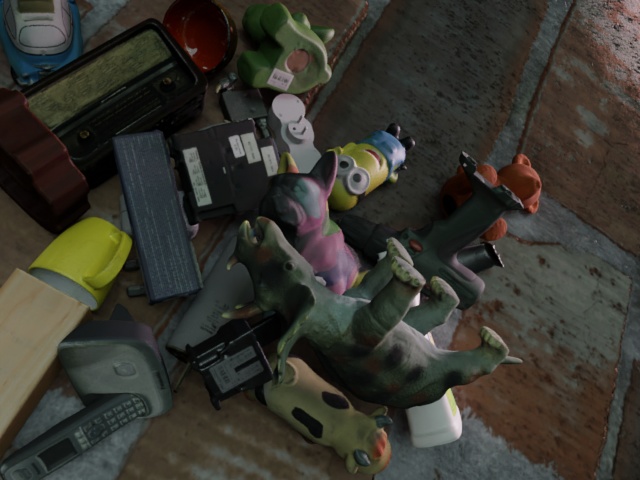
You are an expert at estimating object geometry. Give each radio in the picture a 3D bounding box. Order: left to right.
[{"bbox_3d":[-0.271,-0.180,0.718,0.229,0.073,0.131,-42,88,-21],"label":"radio"}]

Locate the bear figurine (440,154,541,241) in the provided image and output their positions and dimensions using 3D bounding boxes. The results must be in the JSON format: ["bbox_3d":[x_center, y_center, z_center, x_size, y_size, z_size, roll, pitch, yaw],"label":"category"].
[{"bbox_3d":[0.300,-0.074,0.870,0.196,0.132,0.120,-13,97,-19],"label":"bear figurine"}]

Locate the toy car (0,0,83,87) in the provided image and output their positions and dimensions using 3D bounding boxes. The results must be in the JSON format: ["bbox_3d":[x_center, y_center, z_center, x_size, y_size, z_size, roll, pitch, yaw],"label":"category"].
[{"bbox_3d":[-0.376,-0.287,0.713,0.109,0.103,0.161,-8,72,-21],"label":"toy car"}]

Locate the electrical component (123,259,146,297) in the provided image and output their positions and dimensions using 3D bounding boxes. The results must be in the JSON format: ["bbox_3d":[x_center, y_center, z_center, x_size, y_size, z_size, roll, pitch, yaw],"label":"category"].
[{"bbox_3d":[-0.204,0.045,0.699,0.094,0.021,0.063,-6,73,-22],"label":"electrical component"}]

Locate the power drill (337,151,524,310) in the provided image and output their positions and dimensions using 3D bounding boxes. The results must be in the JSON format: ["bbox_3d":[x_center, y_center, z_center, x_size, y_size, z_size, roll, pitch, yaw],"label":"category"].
[{"bbox_3d":[0.164,-0.023,0.766,0.232,0.086,0.207,39,105,4],"label":"power drill"}]

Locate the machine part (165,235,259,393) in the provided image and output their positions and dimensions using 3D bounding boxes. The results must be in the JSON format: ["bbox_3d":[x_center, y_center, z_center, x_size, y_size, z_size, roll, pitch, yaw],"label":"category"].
[{"bbox_3d":[-0.121,0.080,0.685,0.079,0.079,0.243,32,63,-7],"label":"machine part"}]

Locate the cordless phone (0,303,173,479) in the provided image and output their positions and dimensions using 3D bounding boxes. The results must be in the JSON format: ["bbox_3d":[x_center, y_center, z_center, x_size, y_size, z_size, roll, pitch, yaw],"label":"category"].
[{"bbox_3d":[-0.256,0.168,0.565,0.184,0.146,0.089,-33,51,-31],"label":"cordless phone"}]

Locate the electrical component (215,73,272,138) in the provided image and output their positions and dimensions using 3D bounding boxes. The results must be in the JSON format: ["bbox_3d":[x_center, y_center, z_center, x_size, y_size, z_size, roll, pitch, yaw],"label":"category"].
[{"bbox_3d":[-0.118,-0.197,0.805,0.078,0.045,0.102,-10,75,-21],"label":"electrical component"}]

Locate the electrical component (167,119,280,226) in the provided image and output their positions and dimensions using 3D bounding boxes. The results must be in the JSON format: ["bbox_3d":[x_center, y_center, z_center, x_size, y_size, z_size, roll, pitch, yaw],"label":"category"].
[{"bbox_3d":[-0.114,-0.088,0.684,0.134,0.058,0.114,-15,96,-24],"label":"electrical component"}]

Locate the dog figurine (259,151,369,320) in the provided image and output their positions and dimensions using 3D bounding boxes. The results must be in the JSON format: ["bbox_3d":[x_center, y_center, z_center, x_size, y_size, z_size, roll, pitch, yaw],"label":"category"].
[{"bbox_3d":[-0.001,-0.002,0.679,0.191,0.109,0.219,-11,105,-52],"label":"dog figurine"}]

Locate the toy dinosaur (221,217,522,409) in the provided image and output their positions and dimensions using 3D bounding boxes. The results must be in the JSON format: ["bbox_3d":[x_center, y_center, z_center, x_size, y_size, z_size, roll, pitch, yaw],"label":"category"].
[{"bbox_3d":[0.075,0.120,0.598,0.192,0.131,0.404,-44,120,13],"label":"toy dinosaur"}]

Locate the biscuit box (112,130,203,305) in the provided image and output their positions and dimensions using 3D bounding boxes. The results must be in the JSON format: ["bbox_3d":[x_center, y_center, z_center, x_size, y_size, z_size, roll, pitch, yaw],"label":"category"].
[{"bbox_3d":[-0.196,-0.027,0.643,0.063,0.059,0.202,-13,84,-21],"label":"biscuit box"}]

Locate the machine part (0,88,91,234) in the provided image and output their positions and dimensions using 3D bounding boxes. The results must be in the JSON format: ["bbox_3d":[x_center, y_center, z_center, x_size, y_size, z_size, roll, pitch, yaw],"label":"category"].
[{"bbox_3d":[-0.339,-0.090,0.619,0.179,0.179,0.056,45,60,0],"label":"machine part"}]

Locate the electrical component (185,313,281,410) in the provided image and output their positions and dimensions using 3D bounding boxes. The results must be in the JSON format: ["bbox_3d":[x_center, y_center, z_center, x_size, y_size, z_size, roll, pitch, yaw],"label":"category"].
[{"bbox_3d":[-0.084,0.128,0.611,0.119,0.048,0.074,-24,114,-14],"label":"electrical component"}]

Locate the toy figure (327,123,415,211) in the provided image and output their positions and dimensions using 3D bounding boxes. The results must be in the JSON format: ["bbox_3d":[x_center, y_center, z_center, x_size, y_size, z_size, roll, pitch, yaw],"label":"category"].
[{"bbox_3d":[0.071,-0.109,0.823,0.082,0.089,0.180,31,49,24],"label":"toy figure"}]

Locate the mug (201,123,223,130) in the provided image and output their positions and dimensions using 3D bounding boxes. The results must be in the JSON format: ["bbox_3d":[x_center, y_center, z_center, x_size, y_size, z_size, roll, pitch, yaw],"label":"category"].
[{"bbox_3d":[-0.137,-0.098,0.744,0.109,0.081,0.107,-14,84,-28],"label":"mug"}]

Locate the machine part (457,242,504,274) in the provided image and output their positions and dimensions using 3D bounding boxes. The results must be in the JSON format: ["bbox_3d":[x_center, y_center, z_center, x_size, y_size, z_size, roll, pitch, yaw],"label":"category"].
[{"bbox_3d":[0.215,0.035,0.842,0.139,0.039,0.084,-10,70,-12],"label":"machine part"}]

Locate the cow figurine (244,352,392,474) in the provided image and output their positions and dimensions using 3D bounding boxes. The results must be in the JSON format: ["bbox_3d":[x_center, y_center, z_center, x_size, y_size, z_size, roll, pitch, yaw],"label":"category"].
[{"bbox_3d":[0.007,0.211,0.657,0.195,0.127,0.085,39,66,-1],"label":"cow figurine"}]

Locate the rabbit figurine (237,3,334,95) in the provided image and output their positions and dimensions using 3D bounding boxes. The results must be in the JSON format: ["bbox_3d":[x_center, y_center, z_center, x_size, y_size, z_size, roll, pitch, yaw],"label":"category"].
[{"bbox_3d":[-0.053,-0.312,0.828,0.159,0.121,0.170,1,44,-33],"label":"rabbit figurine"}]
